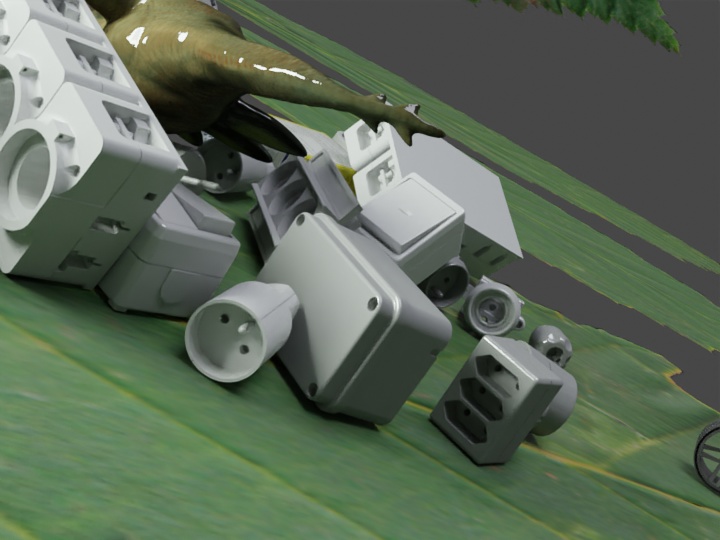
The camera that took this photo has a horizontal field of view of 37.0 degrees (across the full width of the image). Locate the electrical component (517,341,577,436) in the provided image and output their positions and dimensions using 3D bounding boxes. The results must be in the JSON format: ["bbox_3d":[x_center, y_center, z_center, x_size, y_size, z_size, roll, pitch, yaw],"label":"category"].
[{"bbox_3d":[0.119,0.084,0.754,0.047,0.055,0.055,31,14,-21],"label":"electrical component"}]

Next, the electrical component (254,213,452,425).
[{"bbox_3d":[-0.011,0.026,0.627,0.057,0.078,0.113,24,16,-40],"label":"electrical component"}]

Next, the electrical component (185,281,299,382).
[{"bbox_3d":[-0.060,0.029,0.582,0.043,0.043,0.081,34,14,4],"label":"electrical component"}]

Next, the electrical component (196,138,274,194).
[{"bbox_3d":[-0.099,-0.085,0.875,0.043,0.043,0.081,35,15,11],"label":"electrical component"}]

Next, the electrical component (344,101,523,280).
[{"bbox_3d":[0.069,-0.070,1.044,0.186,0.060,0.105,27,41,-42],"label":"electrical component"}]

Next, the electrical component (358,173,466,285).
[{"bbox_3d":[0.040,-0.033,0.865,0.096,0.061,0.062,-36,61,-27],"label":"electrical component"}]

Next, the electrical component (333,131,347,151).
[{"bbox_3d":[0.009,-0.104,1.129,0.108,0.060,0.108,30,15,-9],"label":"electrical component"}]

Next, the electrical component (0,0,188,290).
[{"bbox_3d":[-0.167,-0.077,0.560,0.062,0.089,0.150,13,36,-52],"label":"electrical component"}]

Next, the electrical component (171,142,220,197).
[{"bbox_3d":[-0.130,-0.064,0.716,0.079,0.043,0.077,16,5,31],"label":"electrical component"}]

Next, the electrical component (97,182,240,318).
[{"bbox_3d":[-0.121,-0.025,0.597,0.062,0.061,0.096,14,24,-52],"label":"electrical component"}]

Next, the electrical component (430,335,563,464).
[{"bbox_3d":[0.095,0.083,0.685,0.047,0.065,0.077,42,17,32],"label":"electrical component"}]

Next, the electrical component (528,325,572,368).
[{"bbox_3d":[0.166,0.065,0.954,0.035,0.035,0.061,30,12,-11],"label":"electrical component"}]

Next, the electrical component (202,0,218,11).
[{"bbox_3d":[-0.169,-0.193,0.950,0.057,0.078,0.113,-3,21,22],"label":"electrical component"}]

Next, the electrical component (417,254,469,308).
[{"bbox_3d":[0.043,-0.009,0.922,0.079,0.044,0.077,16,21,-37],"label":"electrical component"}]

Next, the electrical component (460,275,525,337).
[{"bbox_3d":[0.114,0.033,0.930,0.066,0.048,0.055,34,7,4],"label":"electrical component"}]

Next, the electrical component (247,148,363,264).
[{"bbox_3d":[-0.035,-0.034,0.785,0.063,0.079,0.121,48,7,-27],"label":"electrical component"}]
